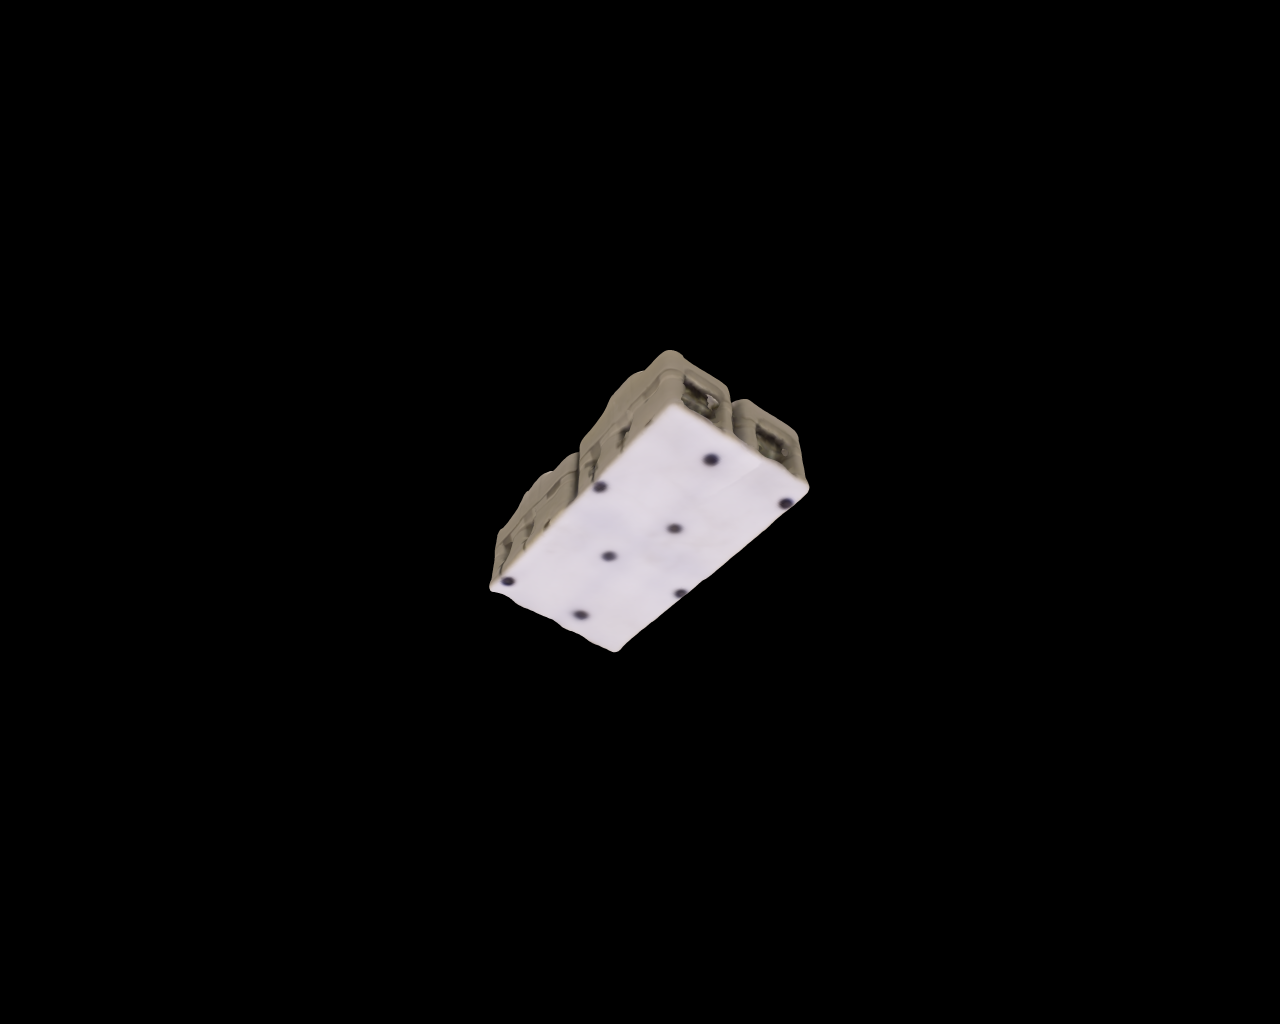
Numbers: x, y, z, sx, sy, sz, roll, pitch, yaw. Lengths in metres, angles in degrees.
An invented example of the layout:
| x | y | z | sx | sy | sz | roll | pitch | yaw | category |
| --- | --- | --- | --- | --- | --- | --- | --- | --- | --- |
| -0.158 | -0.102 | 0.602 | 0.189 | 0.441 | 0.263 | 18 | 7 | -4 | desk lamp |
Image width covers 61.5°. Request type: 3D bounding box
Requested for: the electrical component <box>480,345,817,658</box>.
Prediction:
| x | y | z | sx | sy | sz | roll | pitch | yaw | category |
| --- | --- | --- | --- | --- | --- | --- | --- | --- | --- |
| 0.001 | -0.003 | 0.650 | 0.105 | 0.060 | 0.186 | 29 | -54 | -24 | electrical component |
